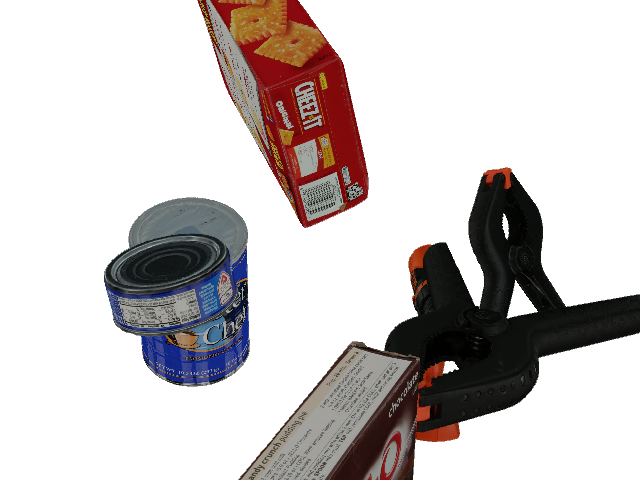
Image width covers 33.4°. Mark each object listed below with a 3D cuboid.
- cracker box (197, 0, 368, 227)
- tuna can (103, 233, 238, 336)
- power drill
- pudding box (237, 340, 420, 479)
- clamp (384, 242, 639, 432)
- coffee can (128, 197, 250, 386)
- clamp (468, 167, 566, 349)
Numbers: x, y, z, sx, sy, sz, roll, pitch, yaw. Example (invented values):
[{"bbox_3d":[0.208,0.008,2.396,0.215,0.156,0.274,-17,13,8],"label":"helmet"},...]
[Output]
[{"bbox_3d":[-0.037,-0.143,0.913,0.072,0.214,0.164,-23,-41,-7],"label":"cracker box"},{"bbox_3d":[-0.100,0.028,0.710,0.086,0.034,0.086,-8,25,4],"label":"tuna can"},{"bbox_3d":[0.125,0.118,1.144,0.057,0.188,0.184,1,23,-1],"label":"power drill"},{"bbox_3d":[0.005,0.111,0.461,0.039,0.090,0.113,14,33,21],"label":"pudding box"},{"bbox_3d":[0.095,0.058,0.681,0.165,0.036,0.209,19,30,35],"label":"clamp"},{"bbox_3d":[-0.115,0.047,0.963,0.103,0.140,0.103,1,40,-1],"label":"coffee can"},{"bbox_3d":[0.163,0.025,0.943,0.120,0.171,0.039,-24,8,-40],"label":"clamp"}]
